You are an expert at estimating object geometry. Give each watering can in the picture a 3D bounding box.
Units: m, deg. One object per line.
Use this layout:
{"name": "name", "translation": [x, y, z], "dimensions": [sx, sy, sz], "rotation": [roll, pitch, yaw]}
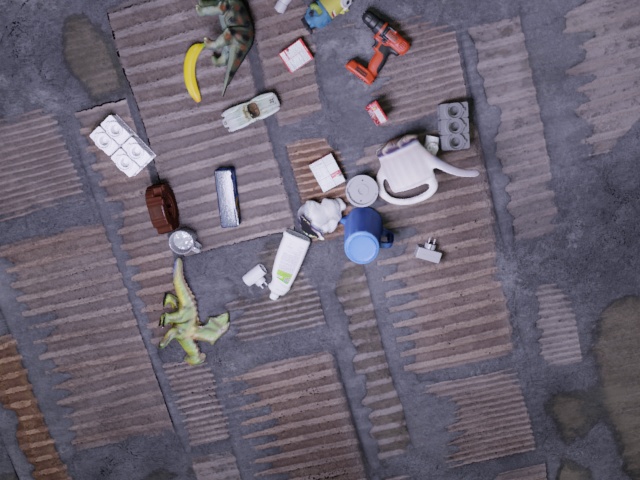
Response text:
{"name": "watering can", "translation": [0.319, -0.240, 1.659], "dimensions": [0.344, 0.105, 0.223], "rotation": [-19, 100, 35]}

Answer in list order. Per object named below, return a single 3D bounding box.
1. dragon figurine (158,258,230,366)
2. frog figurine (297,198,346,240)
{"name": "dragon figurine", "translation": [-0.443, 0.275, 1.841], "dimensions": [0.242, 0.124, 0.406], "rotation": [12, 105, -19]}
{"name": "frog figurine", "translation": [0.005, -0.088, 1.752], "dimensions": [0.137, 0.121, 0.162], "rotation": [40, 65, 1]}
